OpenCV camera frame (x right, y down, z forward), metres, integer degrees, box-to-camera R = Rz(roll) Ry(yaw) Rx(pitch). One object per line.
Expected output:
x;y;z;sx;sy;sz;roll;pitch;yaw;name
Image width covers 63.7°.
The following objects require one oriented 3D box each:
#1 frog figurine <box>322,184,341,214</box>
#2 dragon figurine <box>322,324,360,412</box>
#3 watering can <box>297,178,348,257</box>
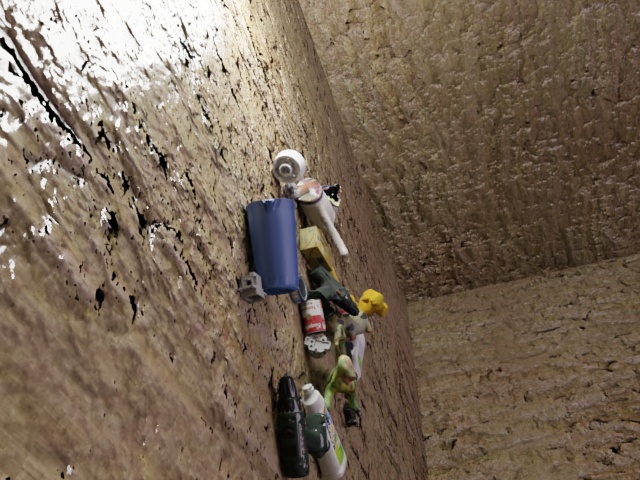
0.027;-0.155;2.212;0.156;0.123;0.140;118;-38;-53;frog figurine
0.066;0.381;1.595;0.411;0.122;0.242;-134;-131;-85;dragon figurine
0.006;-0.095;1.892;0.220;0.104;0.354;62;-3;-37;watering can
